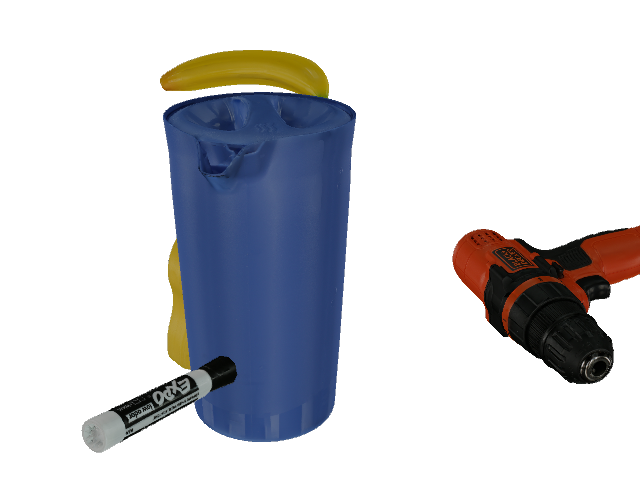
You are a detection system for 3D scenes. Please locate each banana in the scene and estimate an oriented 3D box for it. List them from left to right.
[{"bbox_3d":[-0.071,-0.174,1.127,0.198,0.037,0.069,10,44,19],"label":"banana"}]

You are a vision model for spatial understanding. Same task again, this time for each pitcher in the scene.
[{"bbox_3d":[-0.038,0.015,0.787,0.149,0.243,0.145,-10,24,-26],"label":"pitcher"}]

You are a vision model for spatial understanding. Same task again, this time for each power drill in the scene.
[{"bbox_3d":[0.209,0.031,0.759,0.187,0.057,0.184,-10,28,-15],"label":"power drill"}]

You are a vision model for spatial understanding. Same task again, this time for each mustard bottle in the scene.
[{"bbox_3d":[-0.114,0.036,1.115,0.096,0.192,0.058,-18,34,-36],"label":"mustard bottle"}]

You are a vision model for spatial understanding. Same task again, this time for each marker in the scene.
[{"bbox_3d":[-0.089,0.092,0.620,0.020,0.020,0.120,0,13,34],"label":"marker"}]
